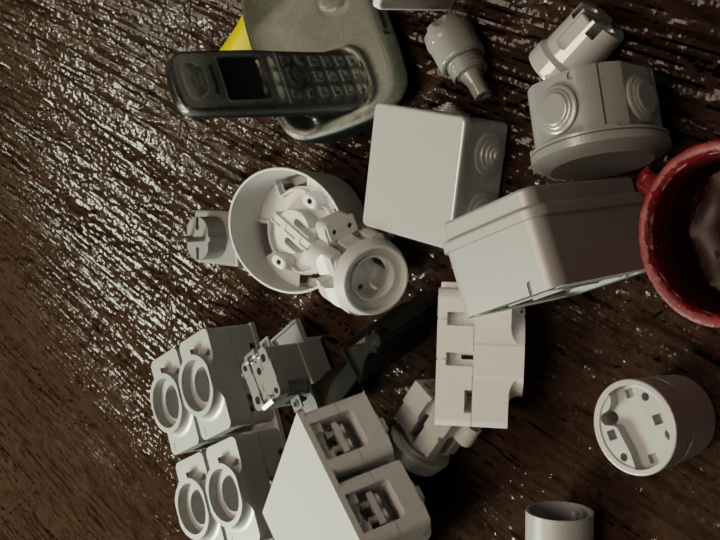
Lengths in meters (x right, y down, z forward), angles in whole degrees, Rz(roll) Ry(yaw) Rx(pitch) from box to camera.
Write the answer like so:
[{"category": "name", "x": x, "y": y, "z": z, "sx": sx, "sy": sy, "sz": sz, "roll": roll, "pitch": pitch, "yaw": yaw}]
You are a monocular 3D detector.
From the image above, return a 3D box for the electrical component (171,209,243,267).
[{"category": "electrical component", "x": -0.125, "y": -0.028, "z": 0.931, "sx": 0.066, "sy": 0.077, "sz": 0.047, "roll": 6, "pitch": 98, "yaw": 48}]

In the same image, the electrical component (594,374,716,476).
[{"category": "electrical component", "x": 0.173, "y": 0.088, "z": 0.626, "sx": 0.055, "sy": 0.047, "sz": 0.055, "roll": 6, "pitch": 97, "yaw": 48}]

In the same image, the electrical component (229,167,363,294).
[{"category": "electrical component", "x": -0.046, "y": -0.032, "z": 0.846, "sx": 0.099, "sy": 0.064, "sz": 0.099, "roll": 5, "pitch": 98, "yaw": 36}]

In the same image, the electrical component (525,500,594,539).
[{"category": "electrical component", "x": 0.128, "y": 0.194, "z": 0.690, "sx": 0.043, "sy": 0.043, "sz": 0.081, "roll": 5, "pitch": 97, "yaw": 48}]

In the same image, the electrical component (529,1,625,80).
[{"category": "electrical component", "x": 0.133, "y": -0.136, "z": 0.659, "sx": 0.046, "sy": 0.040, "sz": 0.040, "roll": -48, "pitch": 59, "yaw": 32}]

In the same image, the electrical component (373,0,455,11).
[{"category": "electrical component", "x": 0.035, "y": -0.224, "z": 0.718, "sx": 0.048, "sy": 0.100, "sz": 0.099, "roll": 36, "pitch": 120, "yaw": 27}]

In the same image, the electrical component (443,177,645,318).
[{"category": "electrical component", "x": 0.114, "y": -0.014, "z": 0.635, "sx": 0.078, "sy": 0.113, "sz": 0.057, "roll": -24, "pitch": 79, "yaw": 47}]

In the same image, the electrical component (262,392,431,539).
[{"category": "electrical component", "x": -0.012, "y": 0.181, "z": 0.796, "sx": 0.105, "sy": 0.060, "sz": 0.186, "roll": 61, "pitch": 154, "yaw": 25}]

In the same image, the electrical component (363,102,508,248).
[{"category": "electrical component", "x": 0.053, "y": -0.067, "z": 0.748, "sx": 0.100, "sy": 0.048, "sz": 0.099, "roll": 19, "pitch": 107, "yaw": 46}]

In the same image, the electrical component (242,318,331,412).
[{"category": "electrical component", "x": -0.058, "y": 0.086, "z": 0.875, "sx": 0.042, "sy": 0.064, "sz": 0.081, "roll": -42, "pitch": 63, "yaw": 43}]

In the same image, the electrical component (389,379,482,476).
[{"category": "electrical component", "x": 0.051, "y": 0.113, "z": 0.769, "sx": 0.066, "sy": 0.048, "sz": 0.055, "roll": 48, "pitch": 119, "yaw": 34}]

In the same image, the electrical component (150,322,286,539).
[{"category": "electrical component", "x": -0.123, "y": 0.153, "z": 0.956, "sx": 0.105, "sy": 0.060, "sz": 0.186, "roll": -31, "pitch": 70, "yaw": 45}]

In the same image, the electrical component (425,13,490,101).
[{"category": "electrical component", "x": 0.070, "y": -0.143, "z": 0.733, "sx": 0.035, "sy": 0.035, "sz": 0.061, "roll": -43, "pitch": 65, "yaw": 42}]

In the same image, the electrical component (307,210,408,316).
[{"category": "electrical component", "x": 0.000, "y": 0.000, "z": 0.788, "sx": 0.057, "sy": 0.058, "sz": 0.078, "roll": 32, "pitch": 144, "yaw": 61}]

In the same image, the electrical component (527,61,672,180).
[{"category": "electrical component", "x": 0.138, "y": -0.085, "z": 0.628, "sx": 0.080, "sy": 0.080, "sz": 0.051, "roll": -17, "pitch": 75, "yaw": 48}]

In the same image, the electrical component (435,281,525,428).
[{"category": "electrical component", "x": 0.079, "y": 0.055, "z": 0.708, "sx": 0.056, "sy": 0.050, "sz": 0.089, "roll": 2, "pitch": 96, "yaw": 7}]
